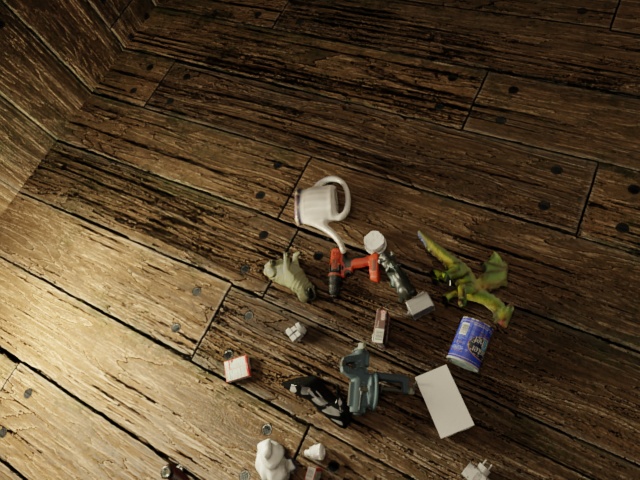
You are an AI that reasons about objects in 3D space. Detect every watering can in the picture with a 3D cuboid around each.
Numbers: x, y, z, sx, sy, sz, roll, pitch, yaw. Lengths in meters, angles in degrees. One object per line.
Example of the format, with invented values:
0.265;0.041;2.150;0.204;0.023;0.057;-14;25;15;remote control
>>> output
0.006;-0.098;1.948;0.224;0.102;0.356;-6;57;13;watering can

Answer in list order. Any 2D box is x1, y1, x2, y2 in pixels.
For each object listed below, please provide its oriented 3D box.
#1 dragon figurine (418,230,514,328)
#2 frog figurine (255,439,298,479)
0.511;0.108;1.733;0.243;0.119;0.418;-14;62;-10;dragon figurine
-0.151;0.681;1.576;0.122;0.157;0.140;-28;61;3;frog figurine
